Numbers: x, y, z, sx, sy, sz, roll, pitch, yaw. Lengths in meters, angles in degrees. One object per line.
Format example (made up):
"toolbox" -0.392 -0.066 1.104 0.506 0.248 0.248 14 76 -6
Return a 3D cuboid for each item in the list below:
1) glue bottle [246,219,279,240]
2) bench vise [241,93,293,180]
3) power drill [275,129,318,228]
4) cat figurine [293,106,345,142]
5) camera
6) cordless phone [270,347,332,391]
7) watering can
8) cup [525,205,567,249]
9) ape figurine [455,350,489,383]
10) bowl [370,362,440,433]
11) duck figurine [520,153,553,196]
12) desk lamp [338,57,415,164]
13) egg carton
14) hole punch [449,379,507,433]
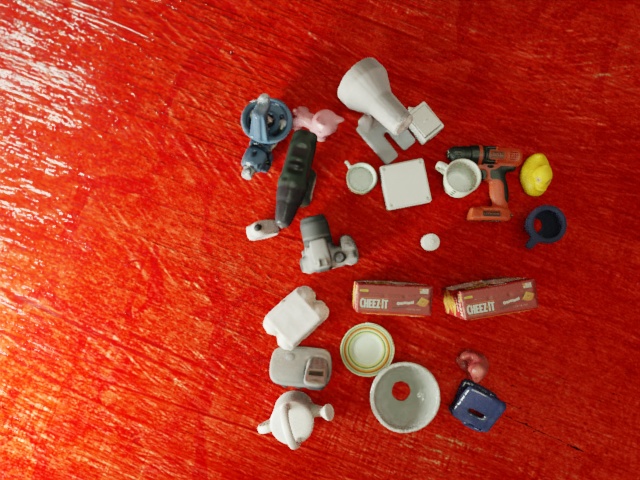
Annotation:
"glue bottle" -0.140 -0.025 1.343 0.078 0.173 0.037 -18 88 0
"bench vise" -0.126 -0.245 1.327 0.121 0.219 0.207 2 88 1
"power drill" -0.054 -0.133 1.329 0.075 0.208 0.230 12 88 1
"cat figurine" -0.009 -0.287 1.379 0.128 0.117 0.067 22 88 1
"camera" 0.013 0.005 1.377 0.143 0.101 0.137 -14 88 0
"cordless phone" -0.046 0.305 1.325 0.147 0.185 0.094 1 88 1
"watering can" -0.057 0.413 1.317 0.173 0.194 0.101 -38 88 -1
"cup" 0.524 -0.025 1.378 0.091 0.095 0.118 38 89 2
"ape figurine" 0.372 0.305 1.369 0.076 0.092 0.078 -6 88 1
"bowl" 0.201 0.371 1.376 0.167 0.074 0.167 0 88 1
"duck figurine" 0.533 -0.161 1.387 0.077 0.086 0.105 6 88 1
"desk lamp" 0.140 -0.299 1.330 0.118 0.213 0.203 -41 88 -1
"egg carton" -0.059 0.188 1.387 0.150 0.069 0.107 -44 88 -1
"hole punch" 0.376 0.403 1.366 0.108 0.091 0.101 27 88 1
